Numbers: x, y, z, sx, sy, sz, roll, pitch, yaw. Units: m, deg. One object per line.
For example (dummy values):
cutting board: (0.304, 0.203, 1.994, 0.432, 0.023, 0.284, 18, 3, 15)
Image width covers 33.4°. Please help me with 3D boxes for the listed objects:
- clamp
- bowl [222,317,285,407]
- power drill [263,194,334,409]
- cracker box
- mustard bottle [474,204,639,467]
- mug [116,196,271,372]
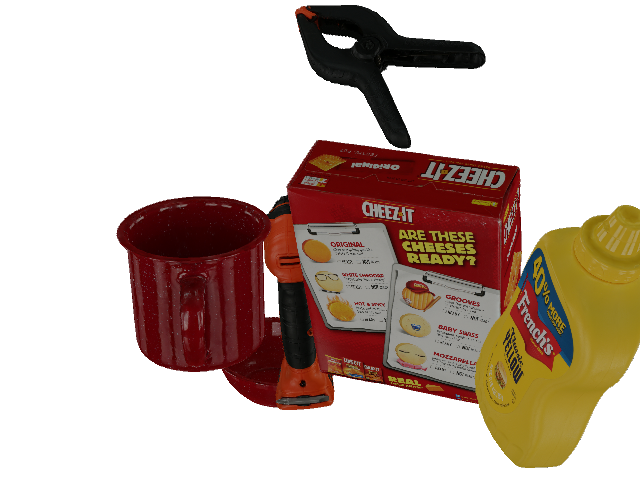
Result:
clamp: (0.055, -0.163, 0.933, 0.120, 0.172, 0.039, -37, -25, -20)
bowl: (-0.051, 0.154, 1.291, 0.162, 0.055, 0.162, 3, 25, -2)
power drill: (-0.024, 0.057, 1.043, 0.057, 0.188, 0.184, -6, 16, 3)
cracker box: (0.073, 0.029, 0.849, 0.164, 0.214, 0.072, 9, 45, 19)
mustard bottle: (0.148, 0.049, 0.635, 0.058, 0.096, 0.192, 1, -41, -13)
mug: (-0.075, 0.033, 0.651, 0.093, 0.081, 0.117, -3, 26, -6)
